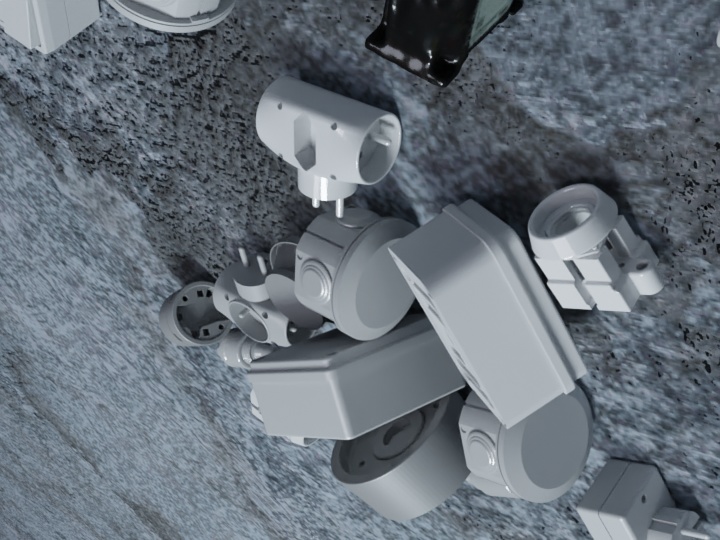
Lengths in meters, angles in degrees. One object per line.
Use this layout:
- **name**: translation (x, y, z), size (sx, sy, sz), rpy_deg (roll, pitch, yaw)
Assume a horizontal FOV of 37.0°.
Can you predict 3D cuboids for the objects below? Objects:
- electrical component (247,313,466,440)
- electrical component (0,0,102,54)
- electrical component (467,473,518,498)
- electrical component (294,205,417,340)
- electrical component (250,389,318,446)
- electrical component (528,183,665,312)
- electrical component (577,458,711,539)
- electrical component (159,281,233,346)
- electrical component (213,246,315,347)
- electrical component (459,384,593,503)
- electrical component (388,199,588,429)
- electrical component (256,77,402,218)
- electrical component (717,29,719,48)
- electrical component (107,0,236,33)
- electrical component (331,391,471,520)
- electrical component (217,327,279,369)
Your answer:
- **electrical component**: translation (-0.003, 0.073, 0.742), size (0.109, 0.109, 0.056), rpy_deg (-9, 98, 54)
- **electrical component**: translation (-0.217, -0.199, 0.707), size (0.062, 0.061, 0.096), rpy_deg (34, 149, 16)
- **electrical component**: translation (0.099, 0.145, 0.789), size (0.040, 0.040, 0.078), rpy_deg (53, 149, -17)
- **electrical component**: translation (0.000, 0.000, 0.684), size (0.051, 0.080, 0.080), rpy_deg (25, 146, 37)
- **electrical component**: translation (-0.053, 0.112, 0.912), size (0.057, 0.058, 0.078), rpy_deg (34, 150, 21)
- **electrical component**: translation (0.119, -0.011, 0.561), size (0.066, 0.048, 0.055), rpy_deg (2, 138, 49)
- **electrical component**: translation (0.197, 0.172, 0.697), size (0.076, 0.047, 0.083), rpy_deg (0, 129, 50)
- **electrical component**: translation (-0.143, 0.040, 0.931), size (0.055, 0.055, 0.047), rpy_deg (50, 153, -12)
- **electrical component**: translation (-0.076, 0.014, 0.826), size (0.077, 0.044, 0.079), rpy_deg (23, 144, 32)
- **electrical component**: translation (0.107, 0.104, 0.689), size (0.051, 0.080, 0.080), rpy_deg (8, 136, 53)
- **electrical component**: translation (0.074, 0.023, 0.619), size (0.113, 0.057, 0.078), rpy_deg (59, 176, -25)
- **electrical component**: translation (-0.019, -0.068, 0.645), size (0.077, 0.043, 0.079), rpy_deg (25, 131, 29)
- **electrical component**: translation (0.169, -0.082, 0.413), size (0.062, 0.048, 0.048), rpy_deg (34, 150, 29)
- **electrical component**: translation (-0.102, -0.173, 0.585), size (0.080, 0.080, 0.051), rpy_deg (40, 145, 6)
- **electrical component**: translation (0.039, 0.131, 0.780), size (0.060, 0.108, 0.108), rpy_deg (49, 150, -21)
- **electrical component**: translation (-0.093, 0.069, 0.928), size (0.061, 0.035, 0.035), rpy_deg (5, 133, 43)
